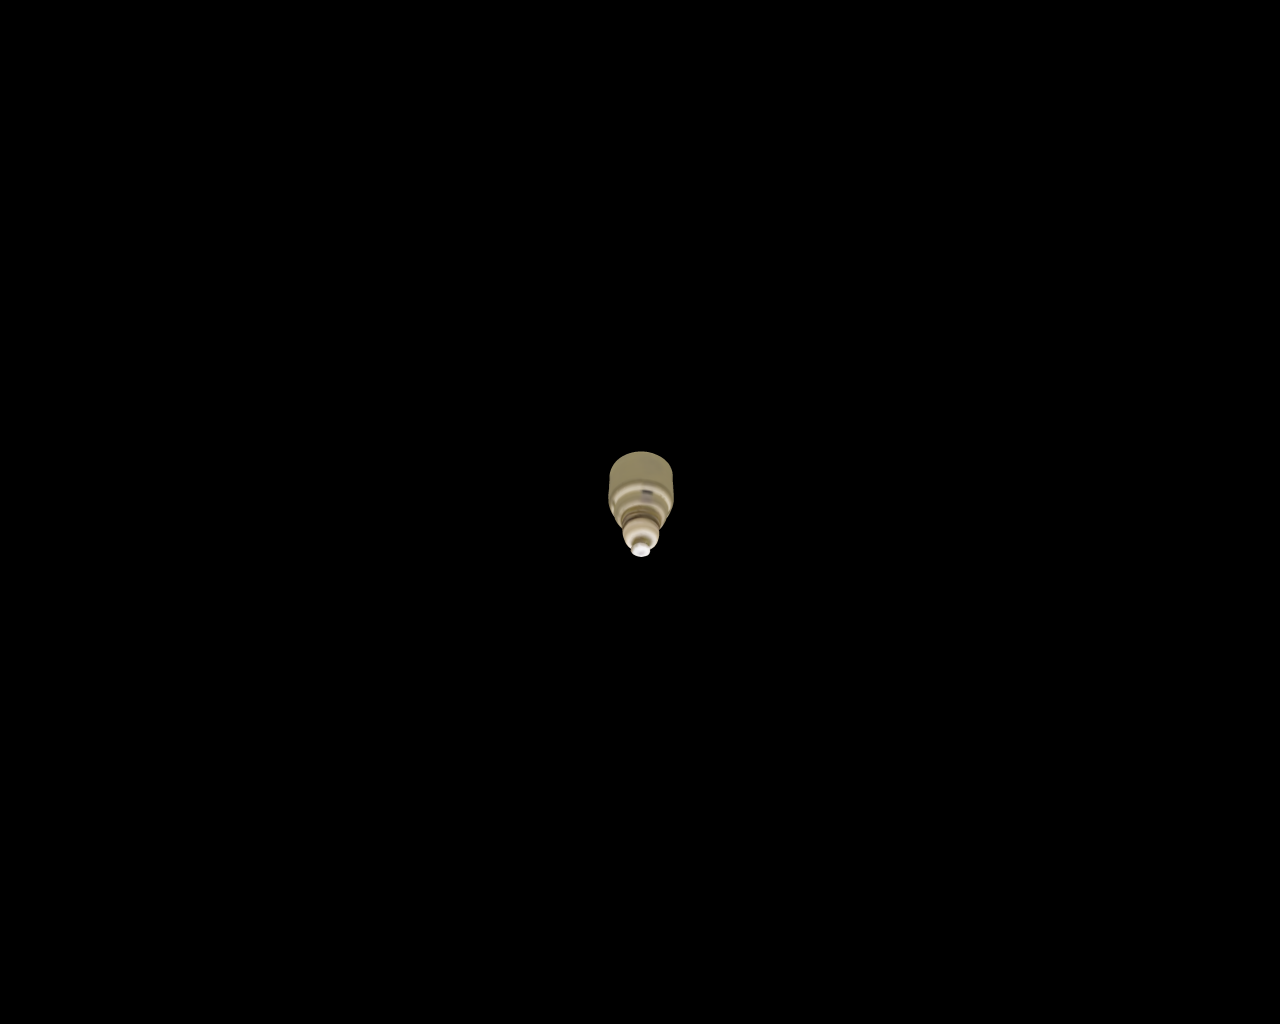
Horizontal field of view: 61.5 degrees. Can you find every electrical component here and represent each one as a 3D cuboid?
[{"bbox_3d":[0.001,-0.003,0.650,0.040,0.040,0.078,0,44,0],"label":"electrical component"}]
